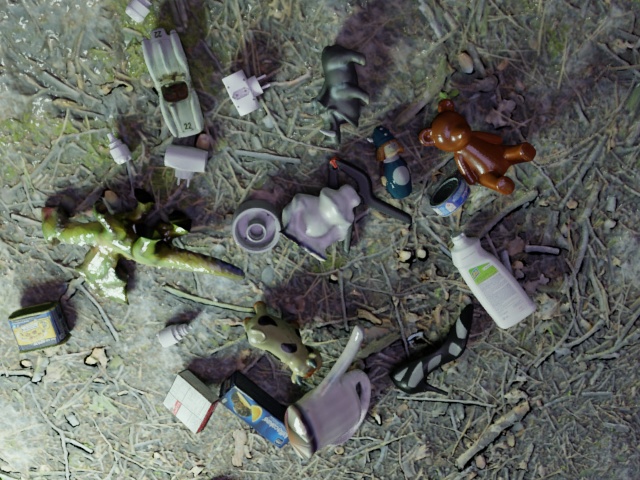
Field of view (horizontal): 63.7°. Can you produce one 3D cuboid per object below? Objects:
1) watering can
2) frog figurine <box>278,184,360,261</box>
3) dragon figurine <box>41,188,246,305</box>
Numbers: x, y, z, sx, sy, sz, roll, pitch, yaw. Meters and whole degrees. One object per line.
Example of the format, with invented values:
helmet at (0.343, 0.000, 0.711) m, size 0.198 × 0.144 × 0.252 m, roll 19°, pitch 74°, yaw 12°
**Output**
watering can at (0.022, 0.352, 1.146) m, size 0.226 × 0.105 × 0.340 m, roll -25°, pitch 128°, yaw -29°
frog figurine at (0.003, -0.053, 1.053) m, size 0.137 × 0.122 × 0.159 m, roll 35°, pitch 90°, yaw 1°
dragon figurine at (-0.382, 0.039, 1.060) m, size 0.408 × 0.125 × 0.239 m, roll 35°, pitch 118°, yaw -13°
